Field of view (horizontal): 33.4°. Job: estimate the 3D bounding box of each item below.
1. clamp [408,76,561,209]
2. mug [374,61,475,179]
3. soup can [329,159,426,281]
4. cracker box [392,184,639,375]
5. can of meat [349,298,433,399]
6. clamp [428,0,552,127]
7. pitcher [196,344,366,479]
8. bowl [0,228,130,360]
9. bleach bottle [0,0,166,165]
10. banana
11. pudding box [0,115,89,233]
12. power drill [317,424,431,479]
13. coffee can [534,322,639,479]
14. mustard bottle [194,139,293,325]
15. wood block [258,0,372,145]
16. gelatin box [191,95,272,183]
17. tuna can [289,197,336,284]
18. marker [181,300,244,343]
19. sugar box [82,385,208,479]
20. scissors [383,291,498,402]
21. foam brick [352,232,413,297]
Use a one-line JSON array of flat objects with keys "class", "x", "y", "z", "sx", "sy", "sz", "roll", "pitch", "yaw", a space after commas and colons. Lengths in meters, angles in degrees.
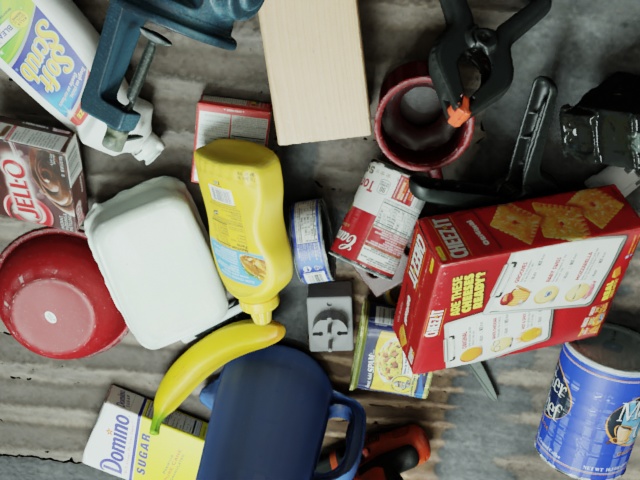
[{"class": "clamp", "x": 0.191, "y": -0.054, "z": 1.035, "sx": 0.164, "sy": 0.036, "sz": 0.209, "roll": -42, "pitch": 136, "yaw": 5}, {"class": "mug", "x": 0.101, "y": -0.113, "z": 1.028, "sx": 0.093, "sy": 0.081, "sz": 0.117, "roll": -15, "pitch": 113, "yaw": 8}, {"class": "soup can", "x": 0.060, "y": -0.019, "z": 1.037, "sx": 0.068, "sy": 0.068, "sz": 0.102, "roll": 24, "pitch": 92, "yaw": -9}, {"class": "cracker box", "x": 0.188, "y": 0.038, "z": 1.043, "sx": 0.213, "sy": 0.072, "sz": 0.164, "roll": -9, "pitch": 138, "yaw": -16}, {"class": "can of meat", "x": 0.080, "y": 0.117, "z": 1.136, "sx": 0.084, "sy": 0.057, "sz": 0.102, "roll": 9, "pitch": 123, "yaw": 1}, {"class": "clamp", "x": 0.135, "y": -0.186, "z": 0.971, "sx": 0.120, "sy": 0.171, "sz": 0.039, "roll": 25, "pitch": 153, "yaw": 2}, {"class": "pitcher", "x": -0.052, "y": 0.227, "z": 1.100, "sx": 0.149, "sy": 0.242, "sz": 0.145, "roll": -36, "pitch": 109, "yaw": 23}, {"class": "bowl", "x": -0.279, "y": 0.070, "z": 1.142, "sx": 0.162, "sy": 0.055, "sz": 0.162, "roll": 1, "pitch": 114, "yaw": 2}, {"class": "bleach bottle", "x": -0.242, "y": -0.173, "z": 1.025, "sx": 0.103, "sy": 0.068, "sz": 0.250, "roll": -38, "pitch": 110, "yaw": 21}, {"class": "banana", "x": -0.116, "y": 0.134, "z": 1.159, "sx": 0.198, "sy": 0.070, "sz": 0.037, "roll": -41, "pitch": 140, "yaw": 18}, {"class": "pudding box", "x": -0.282, "y": -0.065, "z": 1.063, "sx": 0.090, "sy": 0.039, "sz": 0.113, "roll": 12, "pitch": 135, "yaw": 7}, {"class": "power drill", "x": 0.033, "y": 0.274, "z": 1.152, "sx": 0.184, "sy": 0.187, "sz": 0.057, "roll": -24, "pitch": 102, "yaw": 9}, {"class": "coffee can", "x": 0.296, "y": 0.172, "z": 1.141, "sx": 0.103, "sy": 0.103, "sz": 0.140, "roll": 9, "pitch": 115, "yaw": -2}, {"class": "mustard bottle", "x": -0.070, "y": 0.000, "z": 1.054, "sx": 0.096, "sy": 0.058, "sz": 0.191, "roll": 18, "pitch": 127, "yaw": 39}, {"class": "wood block", "x": -0.008, "y": -0.202, "z": 0.988, "sx": 0.091, "sy": 0.090, "sz": 0.206, "roll": -6, "pitch": 114, "yaw": 4}, {"class": "gelatin box", "x": -0.089, "y": -0.097, "z": 1.071, "sx": 0.073, "sy": 0.030, "sz": 0.089, "roll": 7, "pitch": 116, "yaw": -1}, {"class": "tuna can", "x": -0.007, "y": 0.001, "z": 1.083, "sx": 0.034, "sy": 0.086, "sz": 0.086, "roll": -8, "pitch": 114, "yaw": 7}, {"class": "marker", "x": -0.099, "y": 0.079, "z": 1.158, "sx": 0.121, "sy": 0.020, "sz": 0.020, "roll": -27, "pitch": 111, "yaw": 13}, {"class": "sugar box", "x": -0.175, "y": 0.242, "z": 1.222, "sx": 0.176, "sy": 0.048, "sz": 0.093, "roll": 21, "pitch": 114, "yaw": -9}, {"class": "scissors", "x": 0.129, "y": 0.101, "z": 1.162, "sx": 0.096, "sy": 0.016, "sz": 0.202, "roll": -12, "pitch": 114, "yaw": 9}, {"class": "foam brick", "x": 0.074, "y": 0.012, "z": 1.103, "sx": 0.078, "sy": 0.051, "sz": 0.053, "roll": -32, "pitch": 109, "yaw": 16}]
